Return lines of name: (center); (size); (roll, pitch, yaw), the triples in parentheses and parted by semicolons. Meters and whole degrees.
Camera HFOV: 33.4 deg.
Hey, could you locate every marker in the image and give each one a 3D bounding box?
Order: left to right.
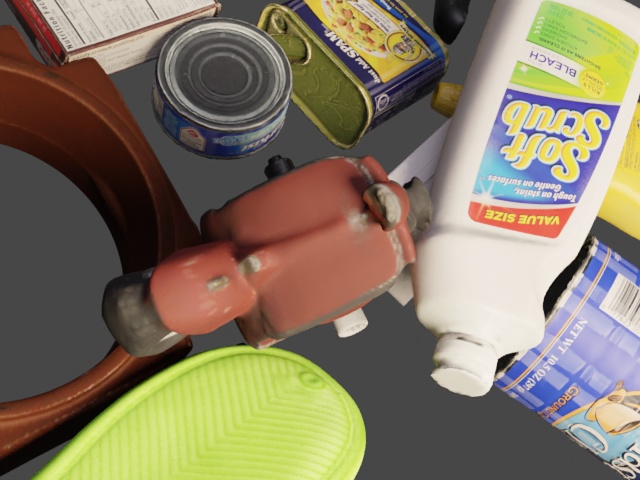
marker: (-0.004, 0.001, 0.636); (0.020, 0.020, 0.121); (-14, 66, -25)

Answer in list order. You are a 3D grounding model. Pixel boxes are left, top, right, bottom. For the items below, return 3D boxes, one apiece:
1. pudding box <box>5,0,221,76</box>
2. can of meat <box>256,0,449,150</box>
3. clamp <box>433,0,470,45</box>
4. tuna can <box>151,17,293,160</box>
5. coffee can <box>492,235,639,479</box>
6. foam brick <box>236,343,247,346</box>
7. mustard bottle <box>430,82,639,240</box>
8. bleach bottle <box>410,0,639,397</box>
pudding box: (-0.133, -0.153, 0.672); (0.113, 0.039, 0.090); (-26, 72, -27)
can of meat: (0.021, -0.122, 0.693); (0.083, 0.058, 0.102); (-35, 76, -33)
clamp: (0.105, -0.208, 0.768); (0.164, 0.036, 0.210); (-9, 58, -41)
tuna can: (-0.060, -0.095, 0.659); (0.086, 0.034, 0.086); (5, 63, -10)
coffee can: (0.180, 0.079, 0.602); (0.140, 0.103, 0.102); (36, 57, 4)
foam brick: (-0.042, 0.102, 0.545); (0.052, 0.051, 0.078); (-31, 74, -30)
mustard bottle: (0.165, -0.065, 0.706); (0.191, 0.058, 0.096); (19, 62, -8)
bleach bottle: (0.114, -0.030, 0.578); (0.102, 0.068, 0.250); (25, 61, -8)
